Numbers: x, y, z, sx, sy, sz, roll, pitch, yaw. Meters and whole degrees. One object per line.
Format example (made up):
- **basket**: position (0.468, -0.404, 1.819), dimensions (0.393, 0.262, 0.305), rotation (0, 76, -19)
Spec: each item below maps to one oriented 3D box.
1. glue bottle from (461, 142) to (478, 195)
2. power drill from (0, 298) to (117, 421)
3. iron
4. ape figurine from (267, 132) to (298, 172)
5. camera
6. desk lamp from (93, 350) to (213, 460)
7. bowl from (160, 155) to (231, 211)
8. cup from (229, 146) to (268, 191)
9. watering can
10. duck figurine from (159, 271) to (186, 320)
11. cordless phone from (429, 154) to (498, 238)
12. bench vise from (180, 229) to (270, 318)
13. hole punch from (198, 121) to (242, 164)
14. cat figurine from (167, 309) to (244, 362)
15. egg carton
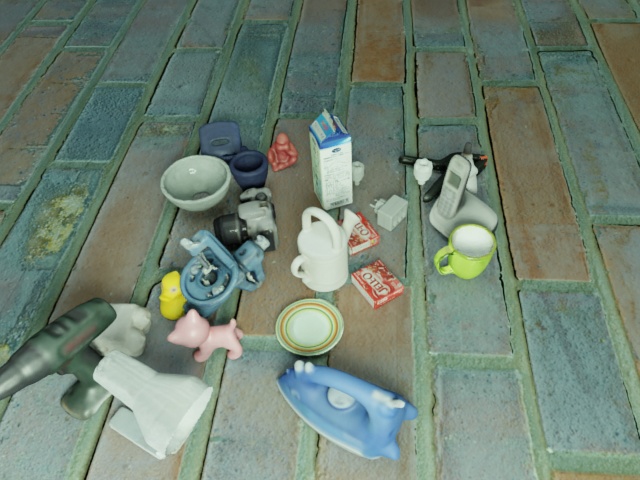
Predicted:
- **glue bottle**: position (0.321, -0.148, 1.277), dimensions (0.037, 0.173, 0.078), rotation (-32, 54, -22)
- **power drill**: position (-0.429, 0.218, 0.976), dimensions (0.075, 0.209, 0.230), rotation (21, 53, 21)
- **iron**: position (0.031, 0.258, 0.958), dimensions (0.257, 0.141, 0.119), rotation (19, 53, 19)
- **ape figurine**: position (-0.093, -0.226, 1.424), dimensions (0.077, 0.092, 0.076), rotation (11, 50, 13)
- **camera**: position (-0.166, -0.048, 1.266), dimensions (0.137, 0.101, 0.143), rotation (-10, 49, -5)
- **desk lamp**: position (-0.267, 0.268, 0.918), dimensions (0.202, 0.214, 0.118), rotation (21, 53, 21)
- **bowl**: position (-0.287, -0.122, 1.356), dimensions (0.167, 0.075, 0.167), rotation (-2, 49, 2)
- **cup**: position (-0.168, -0.161, 1.369), dimensions (0.092, 0.095, 0.117), rotation (-15, 50, -10)
- **watering can**: position (0.009, 0.003, 1.149), dimensions (0.100, 0.194, 0.173), rotation (16, 52, 17)
- **duck figurine**: position (-0.289, 0.097, 1.155), dimensions (0.077, 0.086, 0.105), rotation (14, 51, 16)
- **cordless phone**: position (0.310, -0.080, 1.210), dimensions (0.094, 0.185, 0.147), rotation (-34, 55, -24)
- **bench vise**: position (-0.198, 0.036, 1.115), dimensions (0.121, 0.220, 0.208), rotation (21, 53, 21)
- **hole punch**: position (-0.246, -0.238, 1.445), dimensions (0.108, 0.091, 0.101), rotation (-10, 49, -5)
- **cat figurine**: position (-0.212, 0.171, 1.064), dimensions (0.128, 0.118, 0.067), rotation (-8, 49, -3)
- **egg carton**: position (-0.404, 0.176, 1.103), dimensions (0.150, 0.069, 0.107), rotation (-1, 49, 3)
